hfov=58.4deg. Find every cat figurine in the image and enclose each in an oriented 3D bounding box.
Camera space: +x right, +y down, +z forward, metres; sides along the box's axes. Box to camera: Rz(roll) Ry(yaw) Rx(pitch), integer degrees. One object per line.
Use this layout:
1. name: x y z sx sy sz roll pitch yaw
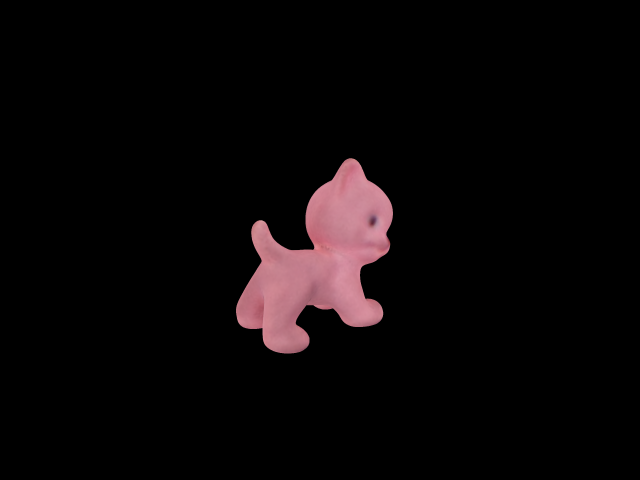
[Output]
1. cat figurine: 0.004 0.001 0.400 0.128 0.118 0.067 -14 22 -37
